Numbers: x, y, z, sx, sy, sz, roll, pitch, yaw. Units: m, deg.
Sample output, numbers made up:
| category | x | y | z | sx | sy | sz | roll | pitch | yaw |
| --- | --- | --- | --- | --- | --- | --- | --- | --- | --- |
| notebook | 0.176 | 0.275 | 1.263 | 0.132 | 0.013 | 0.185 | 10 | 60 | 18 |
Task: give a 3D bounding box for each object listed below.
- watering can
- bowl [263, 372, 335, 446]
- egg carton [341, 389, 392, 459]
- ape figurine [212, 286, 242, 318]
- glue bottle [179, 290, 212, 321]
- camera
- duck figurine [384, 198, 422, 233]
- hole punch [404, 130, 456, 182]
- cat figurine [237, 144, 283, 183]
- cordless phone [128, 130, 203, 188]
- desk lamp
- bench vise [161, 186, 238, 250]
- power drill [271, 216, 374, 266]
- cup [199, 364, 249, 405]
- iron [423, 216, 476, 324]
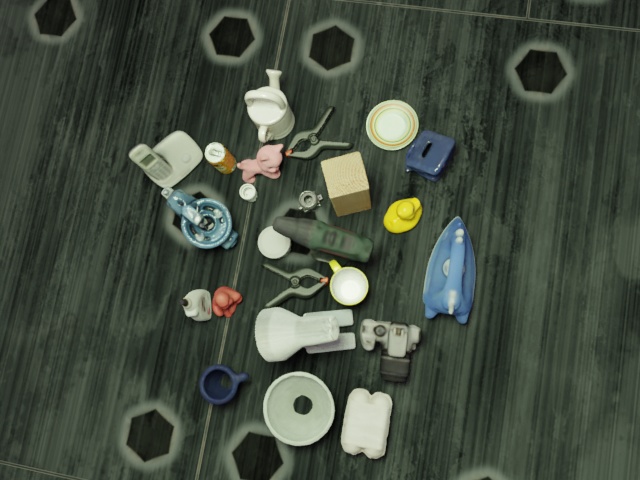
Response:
| category | x | y | z | sx | sy | sz | roll | pitch | yaw |
| --- | --- | --- | --- | --- | --- | --- | --- | --- | --- |
| watering can | -0.128 | -0.332 | 1.406 | 0.101 | 0.194 | 0.173 | -12 | 80 | 5 |
| bowl | -0.046 | 0.393 | 1.350 | 0.167 | 0.075 | 0.167 | -1 | 81 | 6 |
| egg carton | 0.108 | 0.426 | 1.331 | 0.107 | 0.069 | 0.150 | 8 | 82 | 7 |
| ape figurine | -0.232 | 0.148 | 1.398 | 0.078 | 0.092 | 0.076 | -20 | 80 | 3 |
| glue bottle | -0.300 | 0.153 | 1.363 | 0.037 | 0.173 | 0.078 | -10 | 80 | 5 |
| camera | 0.161 | 0.258 | 1.335 | 0.143 | 0.101 | 0.137 | 5 | 82 | 7 |
| duck figurine | 0.201 | -0.064 | 1.386 | 0.104 | 0.086 | 0.077 | -37 | 79 | 0 |
| hole punch | 0.266 | -0.209 | 1.398 | 0.101 | 0.091 | 0.109 | 29 | 86 | 10 |
| cat figurine | -0.145 | -0.195 | 1.427 | 0.127 | 0.118 | 0.067 | -13 | 80 | 4 |
| cordless phone | -0.385 | -0.215 | 1.421 | 0.147 | 0.185 | 0.094 | -44 | 79 | -1 |
| desk lamp | -0.028 | 0.207 | 1.305 | 0.203 | 0.213 | 0.118 | -7 | 81 | 5 |
| bench vise | -0.309 | -0.054 | 1.371 | 0.207 | 0.220 | 0.121 | 19 | 84 | 9 |
| power drill | 0.012 | 0.005 | 1.334 | 0.229 | 0.208 | 0.076 | 14 | 83 | 8 |
| cup | -0.218 | 0.337 | 1.366 | 0.117 | 0.095 | 0.091 | -19 | 80 | 3 |
| iron | 0.310 | 0.059 | 1.328 | 0.118 | 0.141 | 0.258 | 7 | 82 | 7 |
